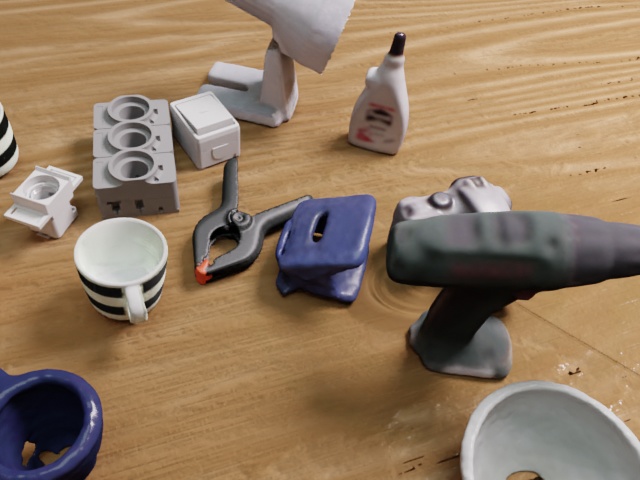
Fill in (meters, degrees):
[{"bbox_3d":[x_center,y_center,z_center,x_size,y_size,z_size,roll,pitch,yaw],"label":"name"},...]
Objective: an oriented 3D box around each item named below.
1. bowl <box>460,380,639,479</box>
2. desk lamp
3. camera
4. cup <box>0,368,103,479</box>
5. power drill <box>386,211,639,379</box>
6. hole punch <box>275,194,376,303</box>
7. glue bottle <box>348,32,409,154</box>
[{"bbox_3d":[0.195,0.212,0.492,0.167,0.075,0.167,4,51,-5],"label":"bowl"},{"bbox_3d":[-0.060,-0.258,0.746,0.203,0.213,0.118,12,51,2],"label":"desk lamp"},{"bbox_3d":[0.167,0.004,0.639,0.143,0.101,0.136,-12,54,-17],"label":"camera"},{"bbox_3d":[-0.226,0.158,0.465,0.117,0.095,0.092,34,55,19],"label":"cup"},{"bbox_3d":[0.168,0.049,0.534,0.229,0.208,0.075,6,51,-2],"label":"power drill"},{"bbox_3d":[0.006,0.002,0.625,0.101,0.091,0.109,13,51,3],"label":"hole punch"},{"bbox_3d":[0.084,-0.189,0.736,0.078,0.173,0.037,12,51,2],"label":"glue bottle"}]
